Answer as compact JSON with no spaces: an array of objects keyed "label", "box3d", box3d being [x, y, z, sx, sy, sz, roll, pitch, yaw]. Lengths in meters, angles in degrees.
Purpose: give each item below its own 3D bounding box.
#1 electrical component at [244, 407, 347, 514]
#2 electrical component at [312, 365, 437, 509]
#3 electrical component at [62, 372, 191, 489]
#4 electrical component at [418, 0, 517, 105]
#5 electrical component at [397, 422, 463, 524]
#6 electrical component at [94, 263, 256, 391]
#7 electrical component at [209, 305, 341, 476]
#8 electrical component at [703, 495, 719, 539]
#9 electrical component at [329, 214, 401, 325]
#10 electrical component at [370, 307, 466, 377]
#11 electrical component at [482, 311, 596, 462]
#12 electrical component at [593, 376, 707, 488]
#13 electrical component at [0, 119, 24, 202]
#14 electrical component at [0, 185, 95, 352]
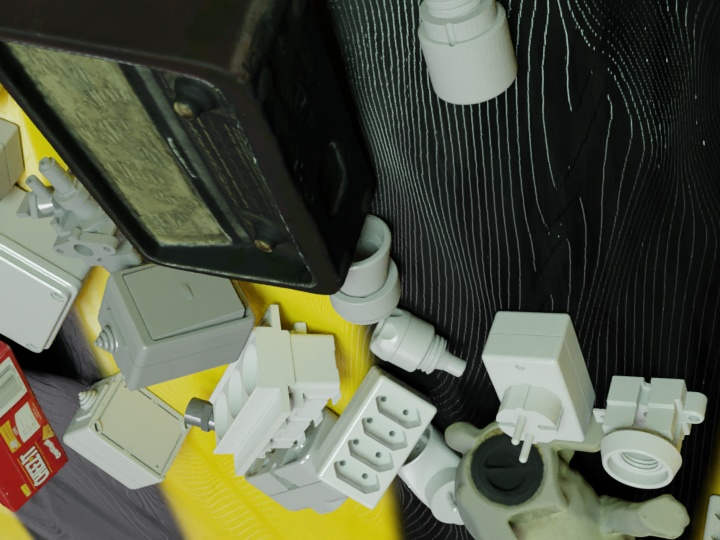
[{"label":"electrical component","box3d":[-0.038,0.153,0.847,0.059,0.053,0.095,40,141,-20]},{"label":"electrical component","box3d":[0.007,0.113,0.764,0.047,0.083,0.076,32,-179,-11]},{"label":"electrical component","box3d":[-0.204,0.133,0.910,0.096,0.061,0.061,42,140,-22]},{"label":"electrical component","box3d":[0.045,-0.111,0.482,0.040,0.040,0.078,4,139,25]},{"label":"electrical component","box3d":[0.064,0.157,0.781,0.043,0.079,0.077,-42,116,6]},{"label":"electrical component","box3d":[-0.125,0.031,0.696,0.061,0.096,0.061,60,145,25]},{"label":"electrical component","box3d":[-0.061,0.088,0.765,0.063,0.078,0.121,3,150,-22]},{"label":"electrical component","box3d":[0.260,0.204,0.734,0.047,0.065,0.076,5,140,24]},{"label":"electrical component","box3d":[0.000,0.000,0.642,0.045,0.045,0.055,9,142,19]},{"label":"electrical component","box3d":[0.039,0.050,0.692,0.061,0.035,0.035,27,144,-7]},{"label":"electrical component","box3d":[0.106,0.080,0.657,0.047,0.075,0.083,1,138,28]},{"label":"electrical component","box3d":[0.175,0.099,0.659,0.066,0.055,0.048,0,138,29]},{"label":"electrical component","box3d":[-0.272,-0.067,0.685,0.083,0.075,0.047,21,144,4]},{"label":"electrical component","box3d":[-0.250,-0.006,0.766,0.109,0.056,0.108,32,143,-10]}]
